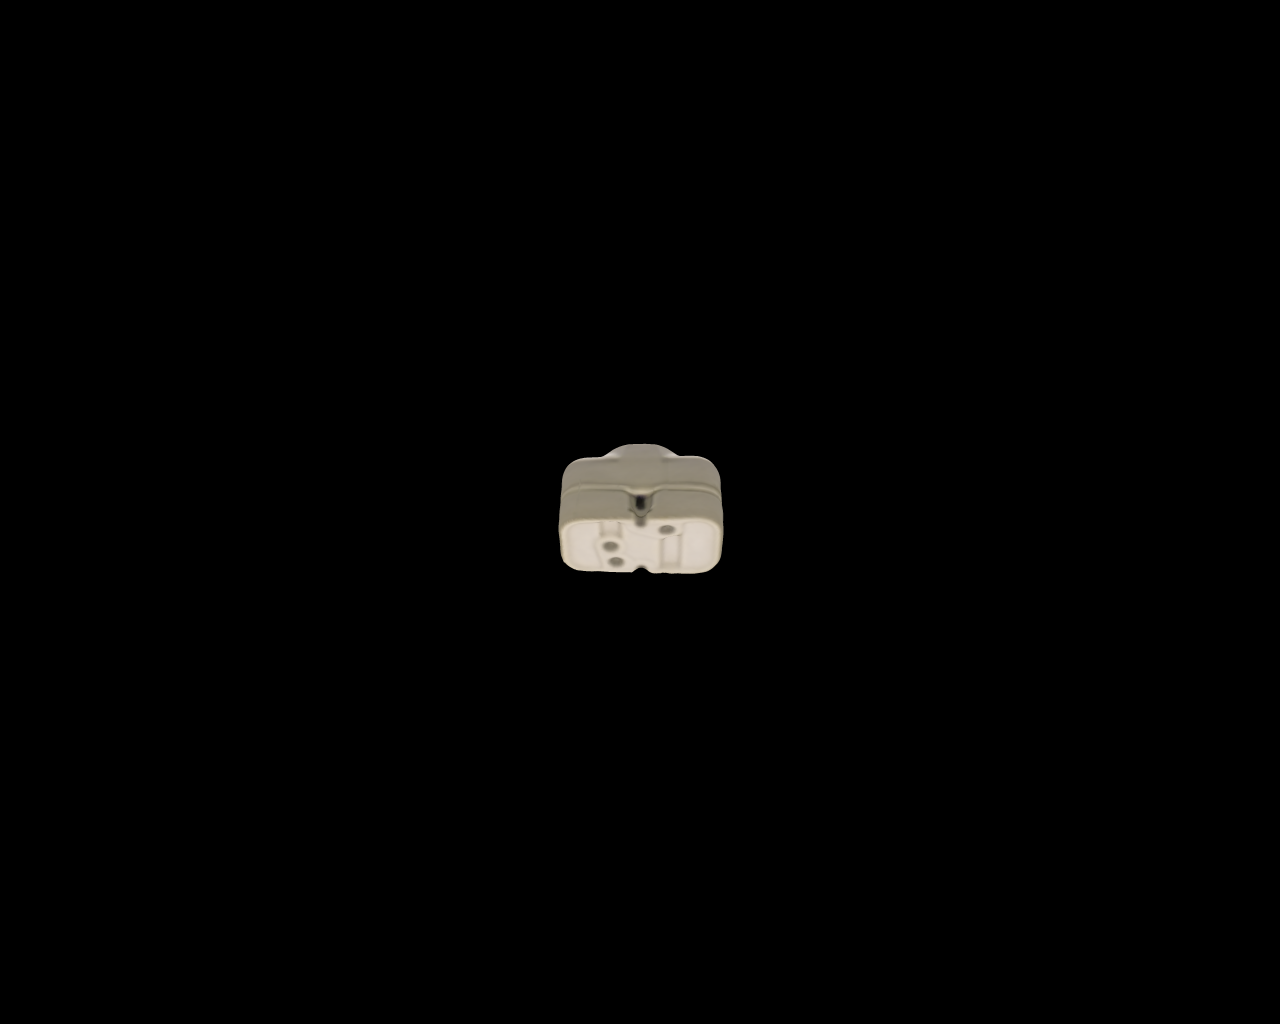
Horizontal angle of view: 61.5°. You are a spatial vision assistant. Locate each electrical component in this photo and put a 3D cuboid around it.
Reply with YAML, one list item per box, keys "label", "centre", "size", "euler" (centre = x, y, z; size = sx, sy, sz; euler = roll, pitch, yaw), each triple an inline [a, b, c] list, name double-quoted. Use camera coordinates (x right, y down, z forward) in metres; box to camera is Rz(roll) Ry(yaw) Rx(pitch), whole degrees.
- label: "electrical component"
  centre: [0.001, -0.003, 0.650]
  size: [0.095, 0.059, 0.053]
  euler: [0, -39, 0]
